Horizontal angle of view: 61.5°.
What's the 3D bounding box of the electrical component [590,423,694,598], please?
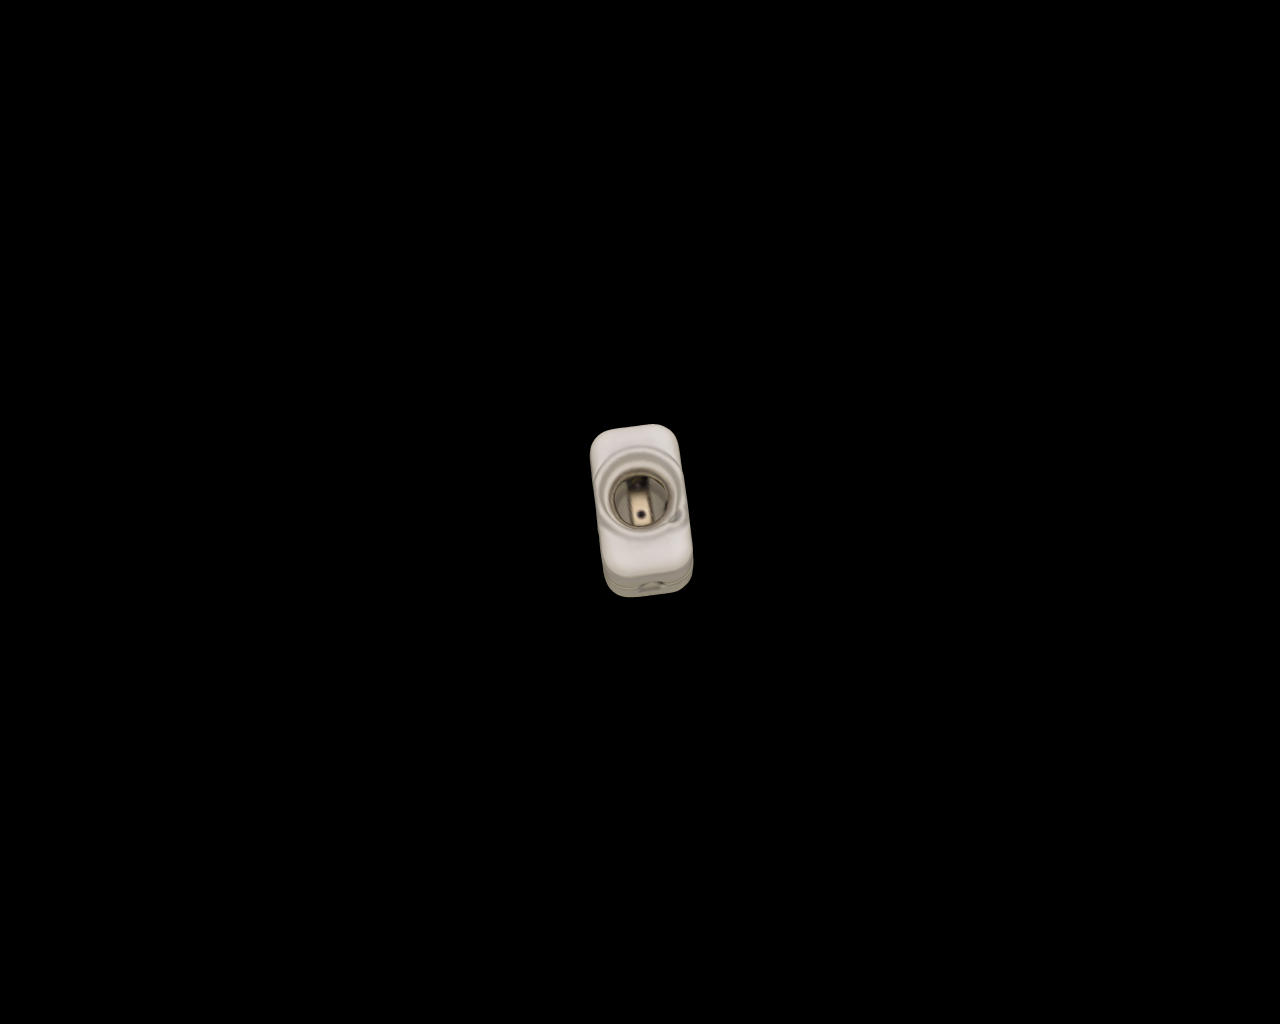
[{"bbox_3d":[0.001,-0.003,0.650,0.054,0.095,0.059,-7,-19,-2],"label":"electrical component"}]
